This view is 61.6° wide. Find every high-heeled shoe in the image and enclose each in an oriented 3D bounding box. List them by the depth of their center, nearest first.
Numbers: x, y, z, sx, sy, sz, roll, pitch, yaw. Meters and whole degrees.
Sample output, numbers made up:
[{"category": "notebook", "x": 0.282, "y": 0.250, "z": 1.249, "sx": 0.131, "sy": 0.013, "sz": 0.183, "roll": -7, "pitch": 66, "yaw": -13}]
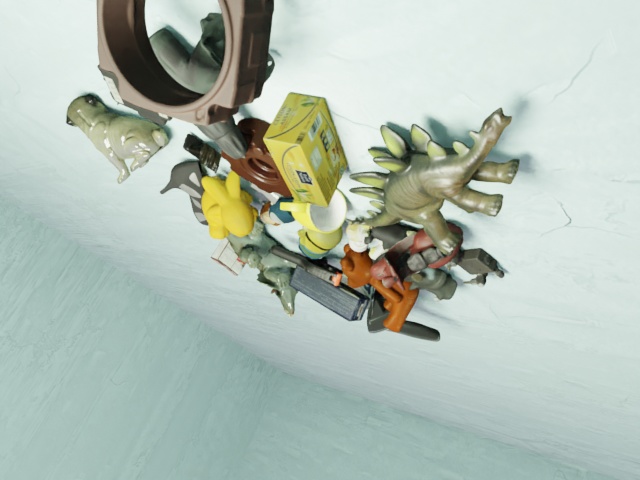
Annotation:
[{"category": "high-heeled shoe", "x": -0.262, "y": -0.112, "z": 1.280, "sx": 0.145, "sy": 0.086, "sz": 0.248, "roll": -28, "pitch": 149, "yaw": 28}]

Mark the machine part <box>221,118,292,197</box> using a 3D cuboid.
[{"category": "machine part", "x": -0.098, "y": -0.146, "z": 0.992, "sx": 0.179, "sy": 0.056, "sz": 0.179, "roll": 22, "pitch": 160, "yaw": 9}]

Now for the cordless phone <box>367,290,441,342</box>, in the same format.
[{"category": "cordless phone", "x": 0.213, "y": 0.195, "z": 1.355, "sx": 0.184, "sy": 0.088, "sz": 0.146, "roll": 16, "pitch": -163, "yaw": 3}]

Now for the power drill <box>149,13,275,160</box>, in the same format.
[{"category": "power drill", "x": -0.151, "y": -0.230, "z": 0.802, "sx": 0.232, "sy": 0.086, "sz": 0.207, "roll": 48, "pitch": 156, "yaw": -19}]

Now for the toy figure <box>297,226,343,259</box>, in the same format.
[{"category": "toy figure", "x": 0.000, "y": -0.006, "z": 1.175, "sx": 0.089, "sy": 0.082, "sz": 0.180, "roll": 29, "pitch": 158, "yaw": 3}]

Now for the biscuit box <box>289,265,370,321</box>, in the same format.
[{"category": "biscuit box", "x": 0.020, "y": 0.124, "z": 1.302, "sx": 0.203, "sy": 0.062, "sz": 0.059, "roll": 28, "pitch": -169, "yaw": 32}]

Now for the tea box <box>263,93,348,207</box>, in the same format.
[{"category": "tea box", "x": -0.018, "y": -0.139, "z": 0.860, "sx": 0.068, "sy": 0.098, "sz": 0.169, "roll": 15, "pitch": 155, "yaw": 23}]

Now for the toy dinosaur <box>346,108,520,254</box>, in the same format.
[{"category": "toy dinosaur", "x": 0.149, "y": -0.076, "z": 0.827, "sx": 0.198, "sy": 0.105, "sz": 0.471, "roll": 32, "pitch": 158, "yaw": 1}]

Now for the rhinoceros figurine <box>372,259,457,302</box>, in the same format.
[{"category": "rhinoceros figurine", "x": 0.199, "y": 0.069, "z": 1.135, "sx": 0.190, "sy": 0.073, "sz": 0.112, "roll": 25, "pitch": 158, "yaw": 3}]

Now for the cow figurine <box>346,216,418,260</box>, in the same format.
[{"category": "cow figurine", "x": 0.135, "y": -0.003, "z": 1.046, "sx": 0.167, "sy": 0.068, "sz": 0.098, "roll": 22, "pitch": 154, "yaw": 2}]

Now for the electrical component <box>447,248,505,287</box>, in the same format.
[{"category": "electrical component", "x": 0.292, "y": 0.052, "z": 1.028, "sx": 0.102, "sy": 0.045, "sz": 0.078, "roll": 37, "pitch": 157, "yaw": -28}]

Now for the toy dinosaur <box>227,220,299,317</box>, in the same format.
[{"category": "toy dinosaur", "x": -0.160, "y": 0.031, "z": 1.405, "sx": 0.404, "sy": 0.131, "sz": 0.192, "roll": 48, "pitch": 159, "yaw": -27}]

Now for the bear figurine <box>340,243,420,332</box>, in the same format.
[{"category": "bear figurine", "x": 0.120, "y": 0.101, "z": 1.216, "sx": 0.196, "sy": 0.120, "sz": 0.131, "roll": 22, "pitch": 116, "yaw": -6}]

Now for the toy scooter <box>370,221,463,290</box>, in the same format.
[{"category": "toy scooter", "x": 0.164, "y": 0.034, "z": 0.939, "sx": 0.184, "sy": 0.135, "sz": 0.075, "roll": -28, "pitch": 97, "yaw": 22}]

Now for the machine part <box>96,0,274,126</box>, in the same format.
[{"category": "machine part", "x": -0.164, "y": -0.251, "z": 0.640, "sx": 0.202, "sy": 0.087, "sz": 0.200, "roll": 21, "pitch": 121, "yaw": 15}]

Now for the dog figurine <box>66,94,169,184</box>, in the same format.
[{"category": "dog figurine", "x": -0.419, "y": -0.237, "z": 1.106, "sx": 0.172, "sy": 0.121, "sz": 0.190, "roll": -31, "pitch": 108, "yaw": 26}]

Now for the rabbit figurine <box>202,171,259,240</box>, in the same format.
[{"category": "rabbit figurine", "x": -0.186, "y": -0.073, "z": 1.158, "sx": 0.173, "sy": 0.122, "sz": 0.162, "roll": -134, "pitch": 31, "yaw": -58}]

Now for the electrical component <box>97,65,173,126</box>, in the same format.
[{"category": "electrical component", "x": -0.306, "y": -0.264, "z": 0.945, "sx": 0.134, "sy": 0.058, "sz": 0.115, "roll": 24, "pitch": 161, "yaw": 4}]

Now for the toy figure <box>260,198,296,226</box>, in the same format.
[{"category": "toy figure", "x": -0.096, "y": -0.062, "z": 1.190, "sx": 0.154, "sy": 0.058, "sz": 0.064, "roll": -8, "pitch": 102, "yaw": 58}]

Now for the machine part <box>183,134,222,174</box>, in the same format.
[{"category": "machine part", "x": -0.231, "y": -0.171, "z": 1.066, "sx": 0.084, "sy": 0.039, "sz": 0.139, "roll": 44, "pitch": 175, "yaw": -30}]
